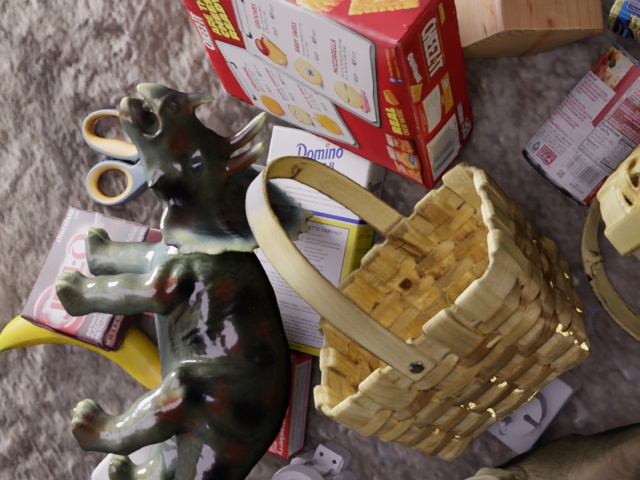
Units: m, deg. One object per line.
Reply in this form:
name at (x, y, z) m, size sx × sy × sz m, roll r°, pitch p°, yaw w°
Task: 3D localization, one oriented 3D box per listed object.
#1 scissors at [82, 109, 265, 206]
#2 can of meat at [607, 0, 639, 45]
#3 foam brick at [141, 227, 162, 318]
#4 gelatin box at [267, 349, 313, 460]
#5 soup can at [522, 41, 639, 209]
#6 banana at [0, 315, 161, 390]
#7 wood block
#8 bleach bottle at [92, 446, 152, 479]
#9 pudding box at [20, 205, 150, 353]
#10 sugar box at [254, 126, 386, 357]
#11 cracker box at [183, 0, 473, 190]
scissors at (-0.134, -0.054, 0.944) m, size 0.202 × 0.016 × 0.096 m, roll 25°, pitch 104°, yaw 21°
can of meat at (0.243, -0.151, 0.714) m, size 0.084 × 0.102 × 0.057 m, roll 29°, pitch 97°, yaw 10°
foam brick at (-0.118, 0.030, 0.922) m, size 0.053 × 0.051 × 0.078 m, roll 14°, pitch 98°, yaw 26°
gelatin box at (-0.047, 0.129, 0.894) m, size 0.073 × 0.030 × 0.089 m, roll 14°, pitch 107°, yaw 30°
soup can at (0.202, -0.081, 0.762) m, size 0.068 × 0.068 × 0.102 m, roll 45°, pitch 109°, yaw 16°
banana at (-0.213, 0.094, 0.970) m, size 0.198 × 0.037 × 0.069 m, roll 6°, pitch 79°, yaw 21°
wood block at (0.131, -0.241, 0.759) m, size 0.091 × 0.090 × 0.206 m, roll 173°, pitch 91°, yaw -65°
bleach bottle at (-0.076, 0.263, 0.896) m, size 0.251 × 0.102 × 0.068 m, roll 46°, pitch 108°, yaw 10°
pudding box at (-0.201, 0.034, 0.945) m, size 0.090 × 0.039 × 0.113 m, roll 15°, pitch 73°, yaw 22°
sugar box at (-0.005, 0.001, 0.873) m, size 0.093 × 0.048 × 0.176 m, roll 14°, pitch 94°, yaw 23°
cracker box at (0.003, -0.146, 0.783) m, size 0.214 × 0.164 × 0.072 m, roll 29°, pitch 69°, yaw 29°
